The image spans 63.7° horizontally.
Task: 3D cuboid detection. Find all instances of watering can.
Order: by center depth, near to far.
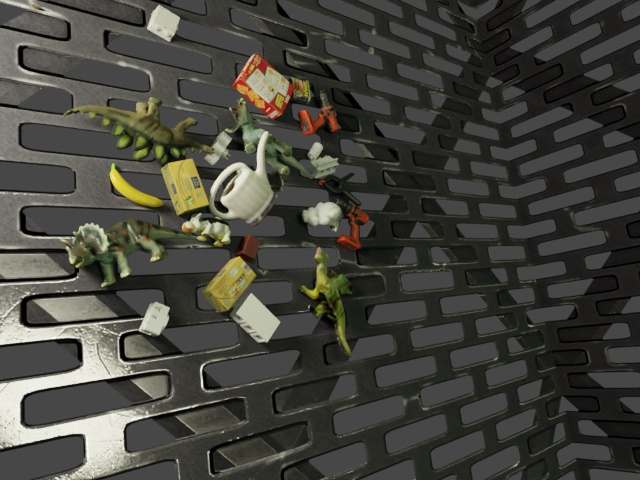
[{"bbox_3d":[-0.237,-0.195,1.822,0.349,0.105,0.221,-50,121,-6],"label":"watering can"}]

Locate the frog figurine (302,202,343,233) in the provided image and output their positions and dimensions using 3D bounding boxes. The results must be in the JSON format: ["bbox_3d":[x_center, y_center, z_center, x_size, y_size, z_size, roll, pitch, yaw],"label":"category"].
[{"bbox_3d":[0.006,-0.103,2.049,0.158,0.120,0.140,23,29,-23],"label":"frog figurine"}]

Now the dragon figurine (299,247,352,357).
[{"bbox_3d":[0.066,0.222,2.001,0.247,0.121,0.408,-37,101,-49],"label":"dragon figurine"}]
